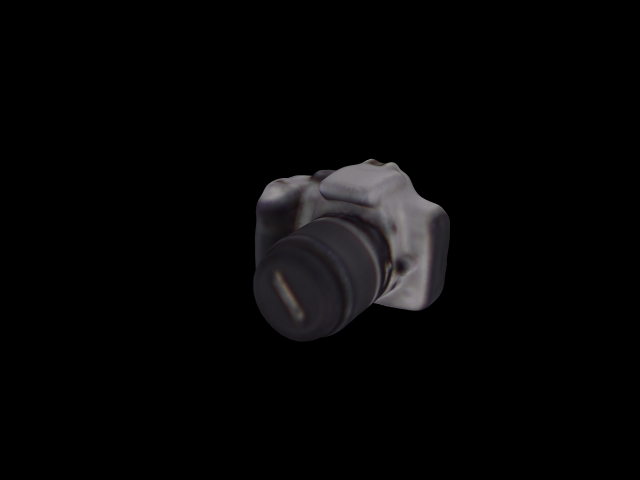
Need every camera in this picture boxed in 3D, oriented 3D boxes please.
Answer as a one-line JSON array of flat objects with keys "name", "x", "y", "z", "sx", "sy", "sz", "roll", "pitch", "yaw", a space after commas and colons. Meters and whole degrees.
[{"name": "camera", "x": 0.004, "y": 0.001, "z": 0.400, "sx": 0.142, "sy": 0.101, "sz": 0.137, "roll": 13, "pitch": 26, "yaw": 29}]
